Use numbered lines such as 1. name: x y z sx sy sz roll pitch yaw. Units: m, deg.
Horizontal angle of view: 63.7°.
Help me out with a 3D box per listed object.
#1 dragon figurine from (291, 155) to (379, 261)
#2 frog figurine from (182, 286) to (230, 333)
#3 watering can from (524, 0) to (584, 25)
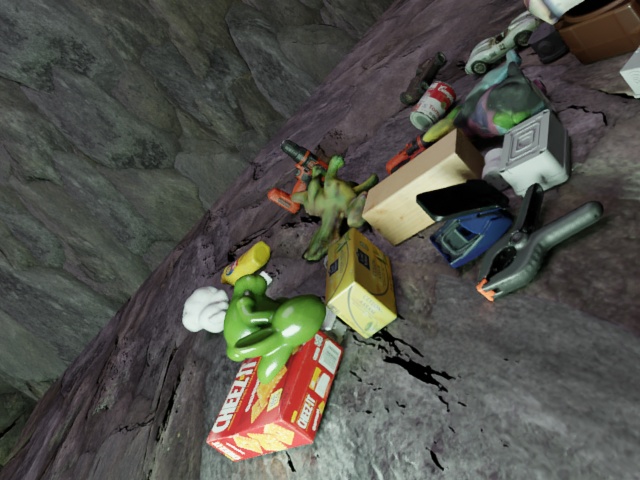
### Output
1. dragon figurine: 0.004 -0.062 1.240 0.406 0.121 0.247 -21 40 55
2. frog figurine: -0.303 0.191 1.372 0.138 0.122 0.159 -31 5 -8
3. watering can: 0.415 -0.425 0.782 0.221 0.103 0.356 -35 22 35
